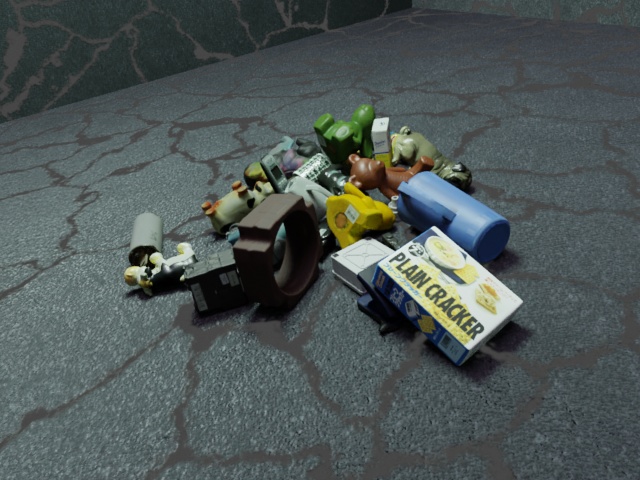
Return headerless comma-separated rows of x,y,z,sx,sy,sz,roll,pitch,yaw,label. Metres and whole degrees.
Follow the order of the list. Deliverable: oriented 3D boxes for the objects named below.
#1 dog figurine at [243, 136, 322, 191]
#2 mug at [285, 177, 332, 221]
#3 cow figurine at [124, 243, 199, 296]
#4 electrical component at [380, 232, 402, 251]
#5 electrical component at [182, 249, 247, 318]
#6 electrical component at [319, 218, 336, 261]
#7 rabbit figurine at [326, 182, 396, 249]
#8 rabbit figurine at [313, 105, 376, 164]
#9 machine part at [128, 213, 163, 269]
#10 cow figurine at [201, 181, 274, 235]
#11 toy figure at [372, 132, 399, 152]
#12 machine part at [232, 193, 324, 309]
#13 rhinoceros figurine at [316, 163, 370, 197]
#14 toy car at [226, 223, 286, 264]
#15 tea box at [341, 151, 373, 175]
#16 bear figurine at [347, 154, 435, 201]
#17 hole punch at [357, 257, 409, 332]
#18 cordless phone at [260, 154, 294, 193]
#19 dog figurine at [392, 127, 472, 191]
-0.113,-0.201,1.552,0.192,0.108,0.219,16,44,30,dog figurine
-0.026,-0.105,1.292,0.109,0.107,0.081,-15,46,62,mug
-0.349,0.077,1.206,0.167,0.068,0.098,-23,40,-19,cow figurine
0.153,0.016,1.168,0.021,0.063,0.094,-18,32,-14,electrical component
-0.203,0.086,1.102,0.134,0.114,0.058,-16,37,-11,electrical component
-0.003,-0.004,1.256,0.075,0.047,0.119,7,33,24,electrical component
0.097,-0.054,1.256,0.173,0.121,0.163,-5,37,-41,rabbit figurine
0.094,-0.285,1.451,0.170,0.158,0.121,-41,44,-17,rabbit figurine
-0.429,0.002,1.331,0.079,0.079,0.243,-13,31,-6,machine part
-0.193,-0.084,1.388,0.195,0.127,0.086,-35,38,-13,cow figurine
0.232,-0.280,1.605,0.089,0.082,0.180,9,5,-43,toy figure
-0.081,0.021,1.093,0.087,0.201,0.201,5,35,29,machine part
0.064,-0.130,1.393,0.112,0.073,0.190,-12,43,-32,rhinoceros figurine
-0.133,0.009,1.225,0.162,0.109,0.103,-14,49,8,toy car
0.108,-0.230,1.568,0.098,0.068,0.170,-6,33,7,tea box
0.172,-0.161,1.330,0.196,0.132,0.120,23,53,-22,bear figurine
0.140,0.096,1.027,0.142,0.092,0.116,-24,38,-29,hole punch
-0.084,-0.147,1.369,0.089,0.184,0.146,-11,26,38,cordless phone
0.300,-0.212,1.403,0.191,0.172,0.121,6,45,36,dog figurine
